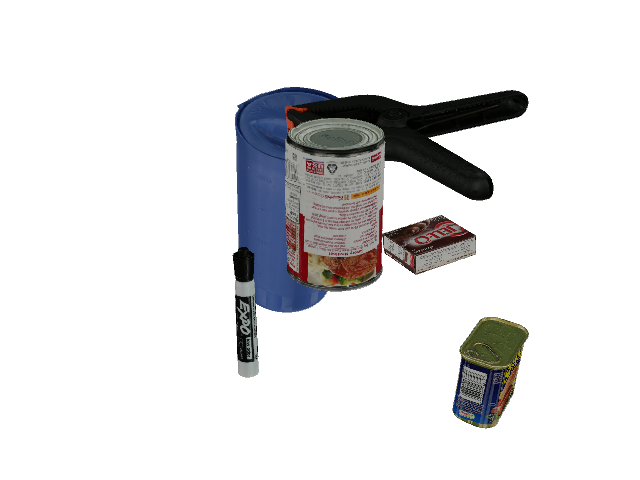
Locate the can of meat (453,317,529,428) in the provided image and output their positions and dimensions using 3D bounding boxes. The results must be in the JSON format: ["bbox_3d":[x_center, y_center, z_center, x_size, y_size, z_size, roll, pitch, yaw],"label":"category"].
[{"bbox_3d":[0.186,0.146,1.180,0.057,0.084,0.102,17,28,21],"label":"can of meat"}]

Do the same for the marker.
[{"bbox_3d":[-0.066,0.063,0.936,0.020,0.121,0.020,-1,22,0],"label":"marker"}]

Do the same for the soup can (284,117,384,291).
[{"bbox_3d":[0.010,-0.026,0.731,0.068,0.102,0.068,0,25,0],"label":"soup can"}]

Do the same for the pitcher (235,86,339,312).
[{"bbox_3d":[-0.025,-0.032,1.181,0.145,0.243,0.149,1,42,-6],"label":"pitcher"}]

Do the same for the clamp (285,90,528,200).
[{"bbox_3d":[0.073,-0.098,0.928,0.210,0.036,0.164,12,36,24],"label":"clamp"}]

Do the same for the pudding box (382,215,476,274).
[{"bbox_3d":[0.164,0.005,1.605,0.113,0.039,0.090,-19,29,-23],"label":"pudding box"}]
